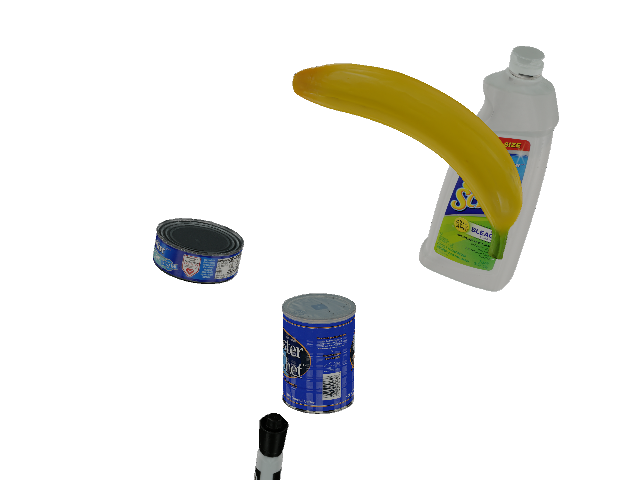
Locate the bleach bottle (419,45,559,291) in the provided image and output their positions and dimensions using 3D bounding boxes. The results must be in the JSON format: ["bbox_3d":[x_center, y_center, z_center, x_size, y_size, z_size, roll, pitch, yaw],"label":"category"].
[{"bbox_3d":[0.168,-0.073,1.043,0.103,0.251,0.068,22,38,18],"label":"bleach bottle"}]

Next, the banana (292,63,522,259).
[{"bbox_3d":[0.074,-0.071,0.743,0.198,0.070,0.037,40,8,-4],"label":"banana"}]

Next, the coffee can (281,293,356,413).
[{"bbox_3d":[-0.002,0.156,1.490,0.103,0.140,0.103,0,17,0],"label":"coffee can"}]

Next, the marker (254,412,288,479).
[{"bbox_3d":[-0.036,0.164,0.715,0.020,0.121,0.020,6,31,-4],"label":"marker"}]

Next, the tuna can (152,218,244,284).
[{"bbox_3d":[-0.119,0.010,1.040,0.086,0.034,0.086,11,21,-4],"label":"tuna can"}]
